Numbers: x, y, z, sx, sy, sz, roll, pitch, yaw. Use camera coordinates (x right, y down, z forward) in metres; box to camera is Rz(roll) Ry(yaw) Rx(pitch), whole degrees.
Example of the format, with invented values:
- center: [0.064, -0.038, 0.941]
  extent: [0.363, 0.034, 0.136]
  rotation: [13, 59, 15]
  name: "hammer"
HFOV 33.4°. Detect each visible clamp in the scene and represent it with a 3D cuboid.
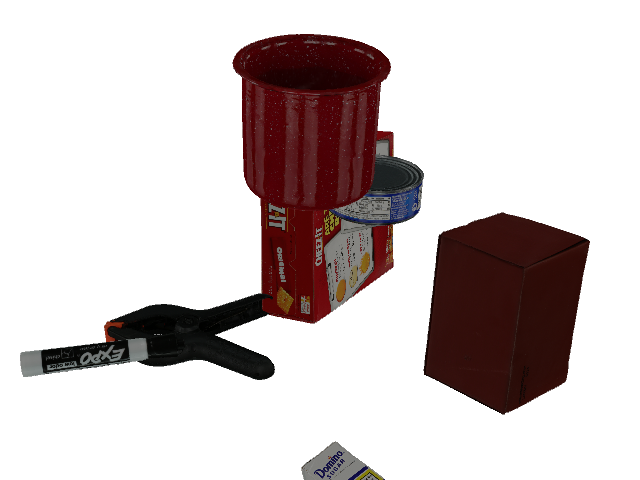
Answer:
- center: [-0.121, 0.087, 1.049]
  extent: [0.171, 0.039, 0.120]
  rotation: [7, 27, 4]
  name: "clamp"

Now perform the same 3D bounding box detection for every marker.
- center: [-0.162, 0.085, 0.801]
  extent: [0.121, 0.020, 0.020]
  rotation: [-7, 1, -9]
  name: "marker"

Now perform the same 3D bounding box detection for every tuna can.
- center: [0.047, -0.045, 0.939]
  extent: [0.086, 0.034, 0.086]
  rotation: [1, 26, -1]
  name: "tuna can"

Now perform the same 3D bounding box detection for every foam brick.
- center: [0.087, 0.033, 0.510]
  extent: [0.052, 0.078, 0.051]
  rotation: [-17, 30, -41]
  name: "foam brick"

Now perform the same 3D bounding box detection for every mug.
- center: [0.000, -0.076, 0.656]
  extent: [0.093, 0.081, 0.117]
  rotation: [19, 35, 25]
  name: "mug"

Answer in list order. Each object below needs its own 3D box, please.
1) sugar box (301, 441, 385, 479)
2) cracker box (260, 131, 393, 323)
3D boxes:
- center: [0.060, 0.239, 0.828]
  extent: [0.048, 0.093, 0.176]
  rotation: [-34, 39, -27]
  name: "sugar box"
- center: [0.011, -0.024, 1.151]
  extent: [0.072, 0.164, 0.213]
  rotation: [7, 17, 25]
  name: "cracker box"
